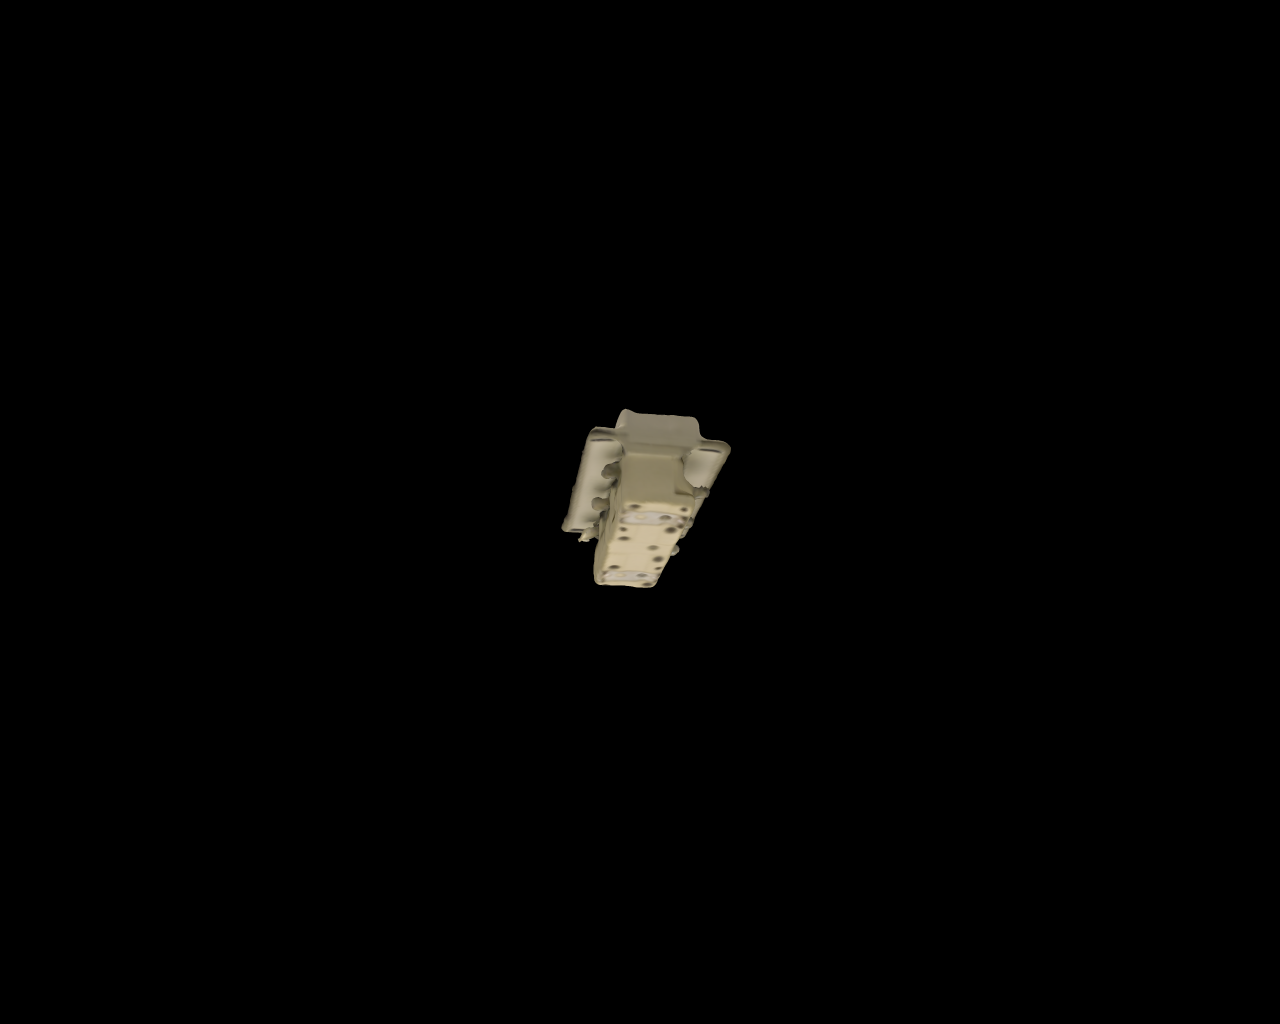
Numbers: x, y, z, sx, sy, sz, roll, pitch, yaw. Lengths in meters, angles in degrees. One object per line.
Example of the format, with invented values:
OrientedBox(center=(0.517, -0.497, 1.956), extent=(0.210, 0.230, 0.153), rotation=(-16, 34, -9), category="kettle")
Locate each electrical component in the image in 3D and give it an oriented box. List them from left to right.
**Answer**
OrientedBox(center=(0.001, -0.003, 0.650), extent=(0.079, 0.063, 0.121), rotation=(5, -28, -10), category="electrical component")
